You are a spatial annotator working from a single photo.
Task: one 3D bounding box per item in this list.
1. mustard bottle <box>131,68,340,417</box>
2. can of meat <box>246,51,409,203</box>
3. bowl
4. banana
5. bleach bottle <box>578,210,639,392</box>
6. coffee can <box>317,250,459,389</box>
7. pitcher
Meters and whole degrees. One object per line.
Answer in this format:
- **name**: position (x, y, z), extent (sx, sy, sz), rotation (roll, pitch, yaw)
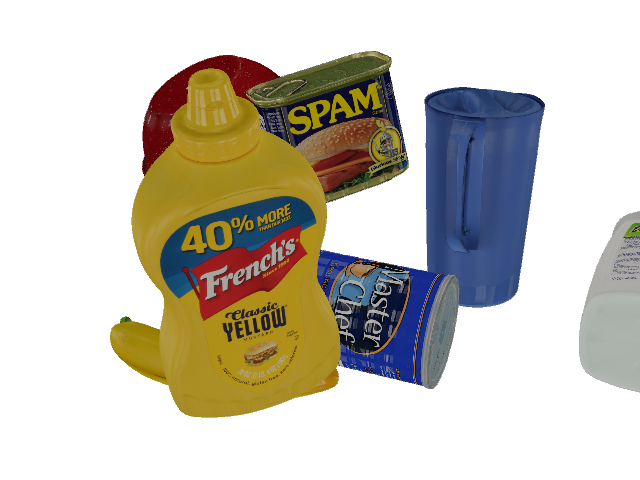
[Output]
- **mustard bottle**: position (-0.043, 0.002, 0.536), extent (0.096, 0.192, 0.058), rotation (-15, 39, -12)
- **can of meat**: position (0.008, -0.078, 0.759), extent (0.102, 0.084, 0.057), rotation (-19, 23, -12)
- **bowl**: position (-0.100, -0.118, 0.953), extent (0.162, 0.055, 0.162), rotation (-20, 33, 13)
- **banana**: position (-0.087, 0.089, 0.808), extent (0.198, 0.037, 0.069), rotation (13, 28, 22)
- **bleach bottle**: position (0.245, 0.026, 0.741), extent (0.103, 0.068, 0.250), rotation (9, 21, 20)
- **coffee can**: position (0.045, 0.068, 0.963), extent (0.140, 0.103, 0.102), rotation (11, 3, 18)
- **pitcher**: position (0.178, -0.046, 1.226), extent (0.149, 0.243, 0.145), rotation (-9, 24, -21)
